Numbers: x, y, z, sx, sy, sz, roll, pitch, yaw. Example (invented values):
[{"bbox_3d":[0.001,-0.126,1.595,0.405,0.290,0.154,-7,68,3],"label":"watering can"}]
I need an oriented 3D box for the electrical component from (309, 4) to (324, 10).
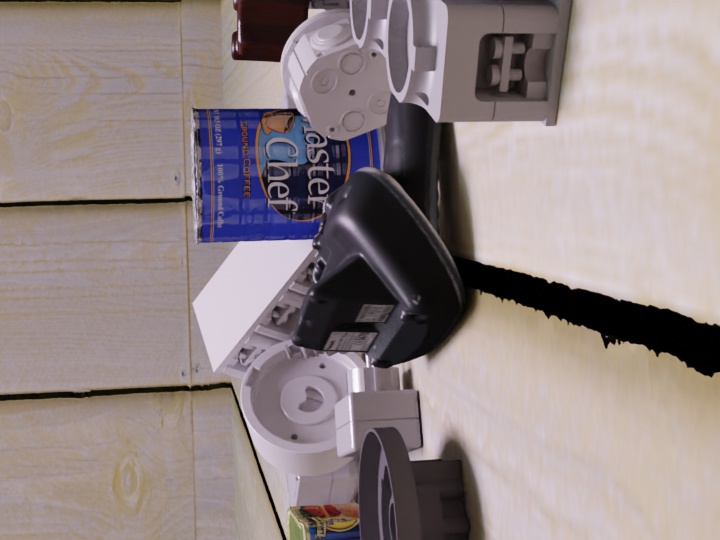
[{"bbox_3d":[-0.045,-0.250,0.931,0.076,0.066,0.047,-125,35,-71],"label":"electrical component"}]

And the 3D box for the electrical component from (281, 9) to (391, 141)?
[{"bbox_3d":[-0.011,-0.133,0.735,0.051,0.080,0.080,-113,23,-50],"label":"electrical component"}]

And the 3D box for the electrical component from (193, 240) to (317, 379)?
[{"bbox_3d":[-0.069,0.014,0.918,0.150,0.062,0.089,-50,41,23],"label":"electrical component"}]

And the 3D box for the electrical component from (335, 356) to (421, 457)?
[{"bbox_3d":[0.010,0.088,0.744,0.065,0.047,0.076,126,141,-73],"label":"electrical component"}]

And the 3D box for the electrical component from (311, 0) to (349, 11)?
[{"bbox_3d":[-0.010,-0.211,0.786,0.083,0.047,0.075,110,155,-74],"label":"electrical component"}]

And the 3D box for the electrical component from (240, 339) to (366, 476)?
[{"bbox_3d":[-0.042,0.116,0.879,0.060,0.108,0.108,92,171,-52],"label":"electrical component"}]

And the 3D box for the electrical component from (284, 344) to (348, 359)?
[{"bbox_3d":[-0.021,0.048,0.836,0.040,0.078,0.040,62,170,19],"label":"electrical component"}]

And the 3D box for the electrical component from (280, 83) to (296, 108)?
[{"bbox_3d":[-0.051,-0.128,1.040,0.083,0.047,0.075,109,156,-63],"label":"electrical component"}]

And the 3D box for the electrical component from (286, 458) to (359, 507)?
[{"bbox_3d":[-0.032,0.174,0.946,0.096,0.061,0.061,100,164,-47],"label":"electrical component"}]

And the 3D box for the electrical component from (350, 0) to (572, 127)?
[{"bbox_3d":[0.039,-0.147,0.510,0.186,0.060,0.105,-113,23,-62],"label":"electrical component"}]
